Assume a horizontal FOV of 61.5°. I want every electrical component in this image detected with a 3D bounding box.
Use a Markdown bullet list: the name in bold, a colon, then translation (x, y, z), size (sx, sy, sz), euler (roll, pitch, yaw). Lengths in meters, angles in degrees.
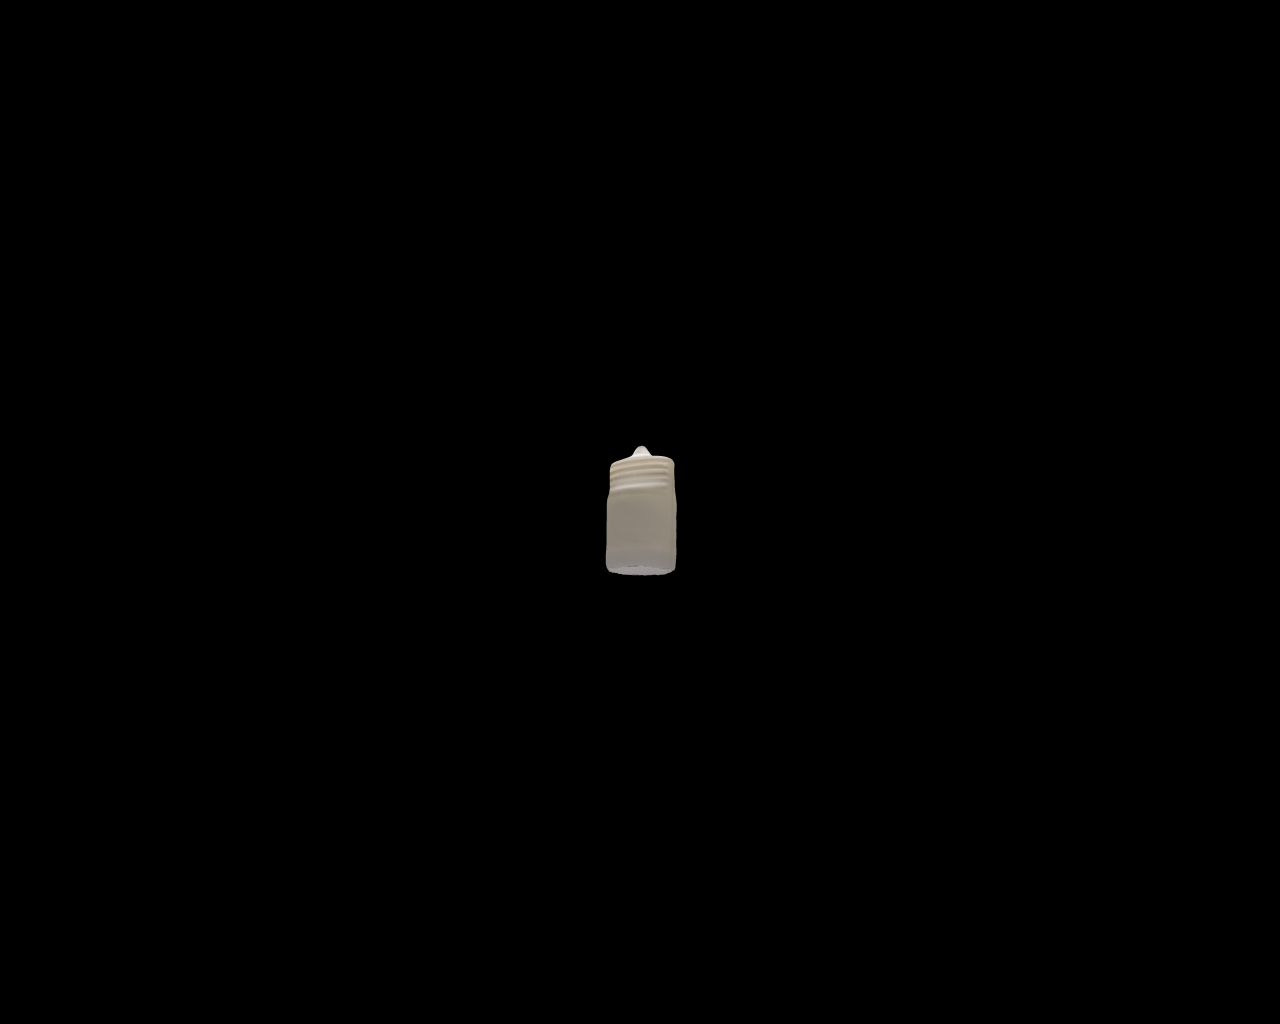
- **electrical component**: translation (0.001, -0.003, 0.650), size (0.043, 0.081, 0.043), euler (0, -12, 0)
